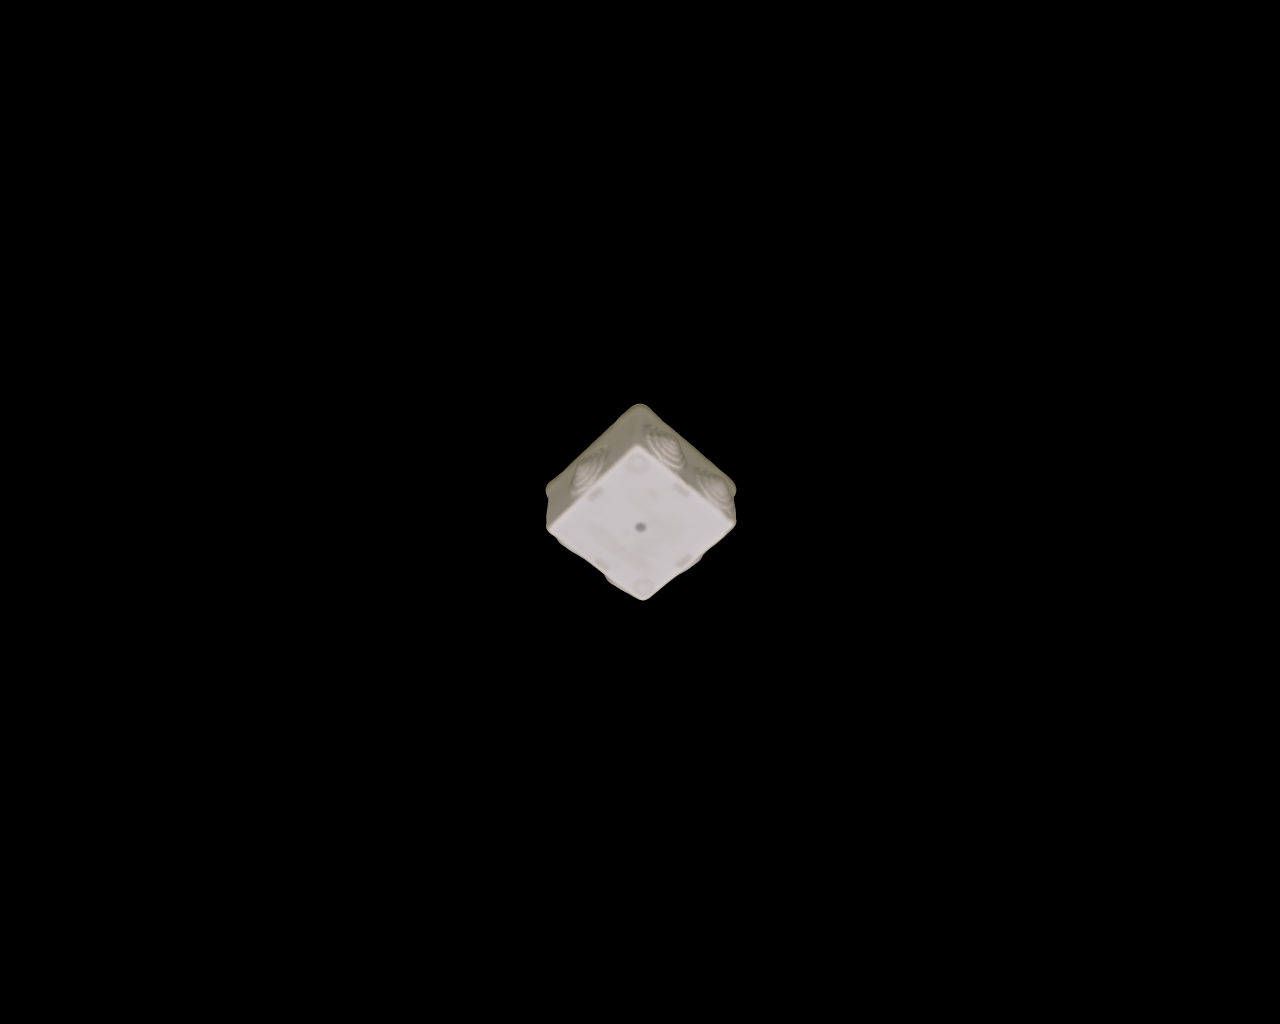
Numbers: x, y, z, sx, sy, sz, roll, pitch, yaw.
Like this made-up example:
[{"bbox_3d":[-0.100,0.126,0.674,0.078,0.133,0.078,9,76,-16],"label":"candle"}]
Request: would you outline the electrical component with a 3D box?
[{"bbox_3d":[0.001,-0.003,0.650,0.099,0.099,0.048,39,24,-22],"label":"electrical component"}]
